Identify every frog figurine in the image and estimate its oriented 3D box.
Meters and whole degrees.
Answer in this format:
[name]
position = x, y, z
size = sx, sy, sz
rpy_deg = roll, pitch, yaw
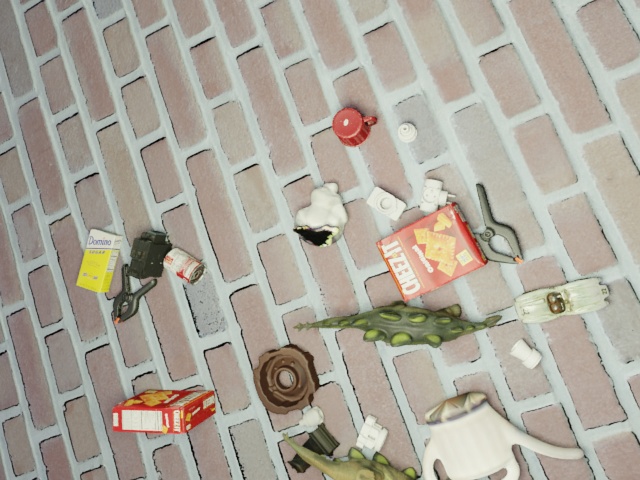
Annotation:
[frog figurine]
position = 0.004, -0.067, 1.341
size = 0.137, 0.120, 0.163
rpy_deg = -10, 48, 24

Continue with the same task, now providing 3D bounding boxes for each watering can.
[watering can]
position = 0.386, 0.453, 1.170
size = 0.346, 0.103, 0.226
rpy_deg = -24, 78, 10
